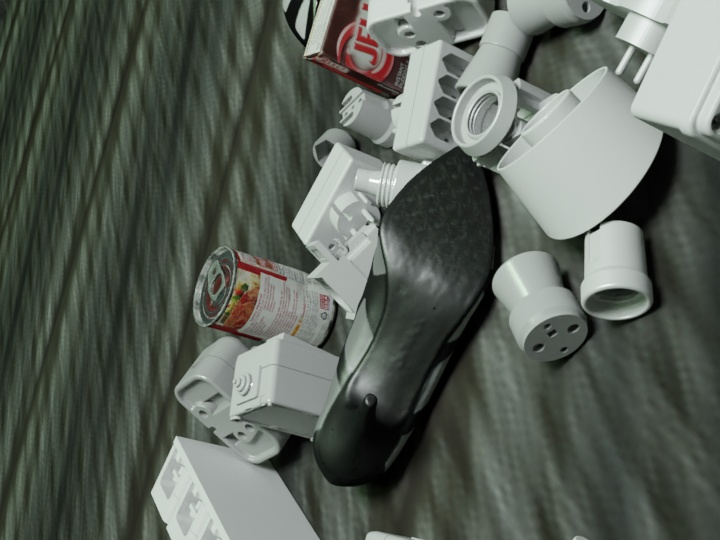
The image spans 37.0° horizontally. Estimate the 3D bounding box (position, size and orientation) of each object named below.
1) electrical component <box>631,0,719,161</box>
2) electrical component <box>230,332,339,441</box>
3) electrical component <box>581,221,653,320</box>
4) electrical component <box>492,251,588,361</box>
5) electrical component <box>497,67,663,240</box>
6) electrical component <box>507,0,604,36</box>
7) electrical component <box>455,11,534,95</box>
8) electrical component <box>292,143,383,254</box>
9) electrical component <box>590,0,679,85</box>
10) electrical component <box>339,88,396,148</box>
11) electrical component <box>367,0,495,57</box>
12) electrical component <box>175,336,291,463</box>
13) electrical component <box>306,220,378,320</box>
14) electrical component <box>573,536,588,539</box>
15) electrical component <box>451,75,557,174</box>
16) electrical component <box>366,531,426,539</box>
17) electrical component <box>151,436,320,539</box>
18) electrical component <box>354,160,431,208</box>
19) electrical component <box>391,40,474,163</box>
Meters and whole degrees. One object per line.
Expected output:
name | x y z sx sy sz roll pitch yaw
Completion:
electrical component | 0.205 -0.101 0.522 0.108 0.109 0.056 -66 29 7
electrical component | -0.055 0.089 0.834 0.062 0.096 0.061 -27 51 49
electrical component | 0.148 0.000 0.623 0.040 0.040 0.046 -33 42 45
electrical component | 0.111 0.022 0.662 0.045 0.045 0.055 -51 37 29
electrical component | 0.134 -0.073 0.655 0.099 0.064 0.099 -44 6 6
electrical component | 0.135 -0.187 0.738 0.055 0.045 0.045 3 76 57
electrical component | 0.101 -0.153 0.777 0.044 0.044 0.065 16 83 59
electrical component | -0.007 -0.048 0.881 0.083 0.047 0.075 -60 33 16
electrical component | 0.178 -0.147 0.642 0.073 0.052 0.138 -62 32 13
electrical component | 0.011 -0.128 0.897 0.040 0.046 0.040 -33 47 45
electrical component | 0.056 -0.213 0.843 0.095 0.054 0.059 -9 64 30
electrical component | -0.096 0.104 0.885 0.054 0.095 0.059 -34 16 45
electrical component | 0.000 0.000 0.820 0.064 0.081 0.042 -45 8 -9
electrical component | 0.107 0.173 0.587 0.062 0.043 0.043 -57 34 18
electrical component | 0.100 -0.098 0.732 0.078 0.057 0.058 -28 51 48
electrical component | 0.031 0.215 0.664 0.061 0.062 0.096 -6 69 56
electrical component | -0.098 0.203 0.845 0.061 0.089 0.150 -64 32 11
electrical component | 0.027 -0.063 0.814 0.048 0.062 0.048 12 -90 -85
electrical component | 0.050 -0.123 0.832 0.076 0.047 0.083 -9 66 55
